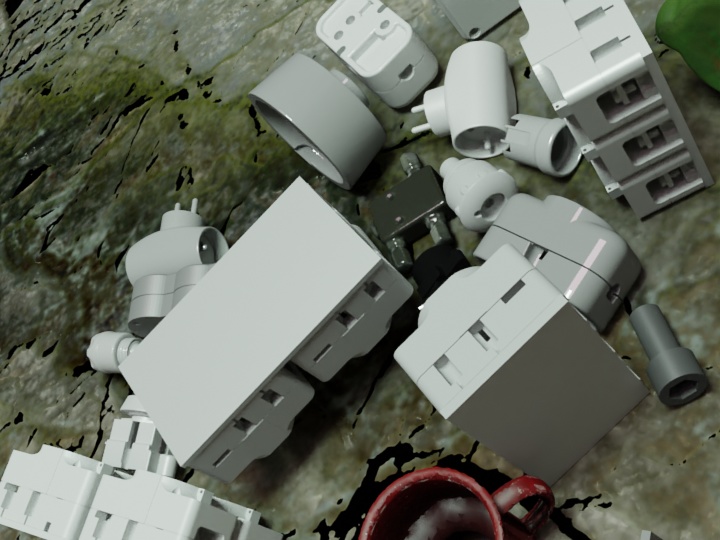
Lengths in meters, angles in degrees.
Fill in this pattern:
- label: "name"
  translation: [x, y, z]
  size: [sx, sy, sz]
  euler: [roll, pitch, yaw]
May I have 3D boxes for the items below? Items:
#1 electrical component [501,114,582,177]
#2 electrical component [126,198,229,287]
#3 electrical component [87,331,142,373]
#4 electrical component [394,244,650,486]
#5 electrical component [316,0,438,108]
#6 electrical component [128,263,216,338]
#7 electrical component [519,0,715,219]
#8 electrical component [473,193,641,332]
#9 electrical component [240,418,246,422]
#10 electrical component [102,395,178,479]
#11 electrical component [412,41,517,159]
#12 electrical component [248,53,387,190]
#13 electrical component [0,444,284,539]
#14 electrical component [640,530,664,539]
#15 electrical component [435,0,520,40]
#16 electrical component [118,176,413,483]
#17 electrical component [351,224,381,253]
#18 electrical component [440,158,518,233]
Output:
- label: "electrical component"
  translation: [0.128, -0.089, 0.759]
  size: [0.046, 0.040, 0.040]
  euler: [22, 79, 44]
- label: "electrical component"
  translation: [-0.150, -0.023, 0.903]
  size: [0.077, 0.044, 0.079]
  euler: [-11, 60, 28]
- label: "electrical component"
  translation: [-0.193, 0.068, 0.888]
  size: [0.061, 0.035, 0.035]
  euler: [-1, 65, 30]
- label: "electrical component"
  translation: [0.096, 0.058, 0.627]
  size: [0.089, 0.150, 0.061]
  euler: [-45, 51, 5]
- label: "electrical component"
  translation: [0.016, -0.176, 0.866]
  size: [0.053, 0.059, 0.095]
  euler: [-45, 50, 5]
- label: "electrical component"
  translation: [-0.124, 0.039, 0.847]
  size: [0.138, 0.052, 0.073]
  euler: [-12, 60, 29]
- label: "electrical component"
  translation: [0.159, -0.108, 0.675]
  size: [0.062, 0.150, 0.089]
  euler: [-28, 53, 17]
- label: "electrical component"
  translation: [0.131, -0.009, 0.704]
  size: [0.095, 0.054, 0.059]
  euler: [29, 84, 40]
- label: "electrical component"
  translation: [-0.086, 0.097, 0.797]
  size: [0.081, 0.042, 0.063]
  euler: [1, 65, 34]
- label: "electrical component"
  translation: [-0.165, 0.128, 0.830]
  size: [0.066, 0.048, 0.055]
  euler: [2, 71, 28]
- label: "electrical component"
  translation: [0.074, -0.123, 0.809]
  size: [0.079, 0.043, 0.077]
  euler: [-14, 59, 27]
- label: "electrical component"
  translation: [-0.027, -0.121, 0.837]
  size: [0.060, 0.108, 0.108]
  euler: [-48, 49, -5]
- label: "electrical component"
  translation: [-0.159, 0.177, 0.760]
  size: [0.186, 0.105, 0.060]
  euler: [5, 69, 35]
- label: "electrical component"
  translation: [0.147, 0.187, 0.596]
  size: [0.064, 0.042, 0.081]
  euler: [0, 65, 37]
- label: "electrical component"
  translation: [0.095, -0.250, 0.823]
  size: [0.109, 0.109, 0.056]
  euler: [-35, 49, 13]
- label: "electrical component"
  translation: [-0.064, 0.043, 0.743]
  size: [0.186, 0.060, 0.105]
  euler: [-46, 50, 3]
- label: "electrical component"
  translation: [0.000, 0.000, 0.794]
  size: [0.040, 0.040, 0.078]
  euler: [-43, 50, 6]
- label: "electrical component"
  translation: [0.080, -0.060, 0.772]
  size: [0.048, 0.048, 0.062]
  euler: [-45, 43, 4]
